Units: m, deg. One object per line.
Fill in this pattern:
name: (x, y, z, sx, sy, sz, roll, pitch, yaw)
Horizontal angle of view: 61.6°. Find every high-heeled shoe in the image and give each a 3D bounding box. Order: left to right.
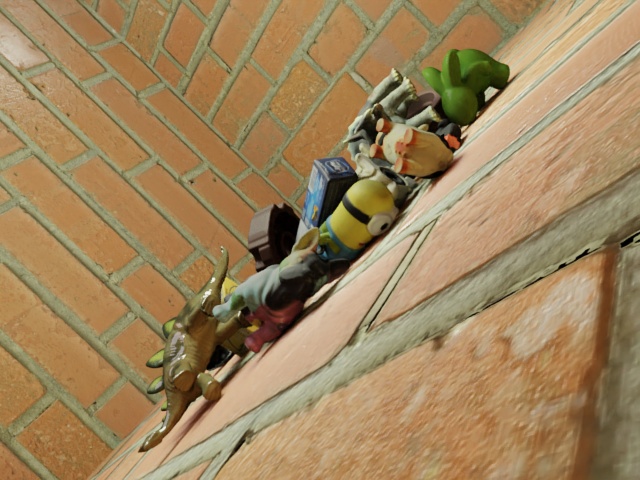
high-heeled shoe: (-0.192, 0.209, 1.290, 0.248, 0.086, 0.145, -49, 4, 24)

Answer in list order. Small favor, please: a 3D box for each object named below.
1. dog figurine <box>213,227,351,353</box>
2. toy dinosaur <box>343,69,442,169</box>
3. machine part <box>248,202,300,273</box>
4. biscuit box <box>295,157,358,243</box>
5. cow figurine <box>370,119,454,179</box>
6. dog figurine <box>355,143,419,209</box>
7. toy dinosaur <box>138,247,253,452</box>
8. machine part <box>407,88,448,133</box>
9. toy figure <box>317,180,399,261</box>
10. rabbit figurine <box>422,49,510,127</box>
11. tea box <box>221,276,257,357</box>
dog figurine: (-0.053, 0.074, 0.880, 0.219, 0.108, 0.191, -41, 1, 13)
toy dinosaur: (0.131, -0.253, 1.144, 0.192, 0.131, 0.405, -39, 16, 13)
machine part: (-0.069, 0.018, 1.027, 0.056, 0.179, 0.179, -20, 13, 25)
biscuit box: (0.008, -0.045, 0.938, 0.063, 0.059, 0.202, -11, -44, -29)
cow figurine: (0.152, -0.153, 0.890, 0.195, 0.127, 0.085, -132, 56, -64)
dog figurine: (0.075, -0.053, 0.961, 0.190, 0.121, 0.172, -59, 4, 23)
toy dinosaur: (-0.227, 0.168, 0.994, 0.199, 0.105, 0.471, -26, 31, 39)
machine part: (0.219, -0.254, 1.250, 0.201, 0.087, 0.201, -54, 23, -21)
toy figure: (0.048, -0.022, 0.865, 0.180, 0.089, 0.082, -41, 13, 42)
rabbit figurine: (0.293, -0.311, 1.084, 0.121, 0.159, 0.170, -28, 30, 49)
tea box: (-0.190, 0.158, 1.150, 0.068, 0.098, 0.170, -46, 29, 9)
